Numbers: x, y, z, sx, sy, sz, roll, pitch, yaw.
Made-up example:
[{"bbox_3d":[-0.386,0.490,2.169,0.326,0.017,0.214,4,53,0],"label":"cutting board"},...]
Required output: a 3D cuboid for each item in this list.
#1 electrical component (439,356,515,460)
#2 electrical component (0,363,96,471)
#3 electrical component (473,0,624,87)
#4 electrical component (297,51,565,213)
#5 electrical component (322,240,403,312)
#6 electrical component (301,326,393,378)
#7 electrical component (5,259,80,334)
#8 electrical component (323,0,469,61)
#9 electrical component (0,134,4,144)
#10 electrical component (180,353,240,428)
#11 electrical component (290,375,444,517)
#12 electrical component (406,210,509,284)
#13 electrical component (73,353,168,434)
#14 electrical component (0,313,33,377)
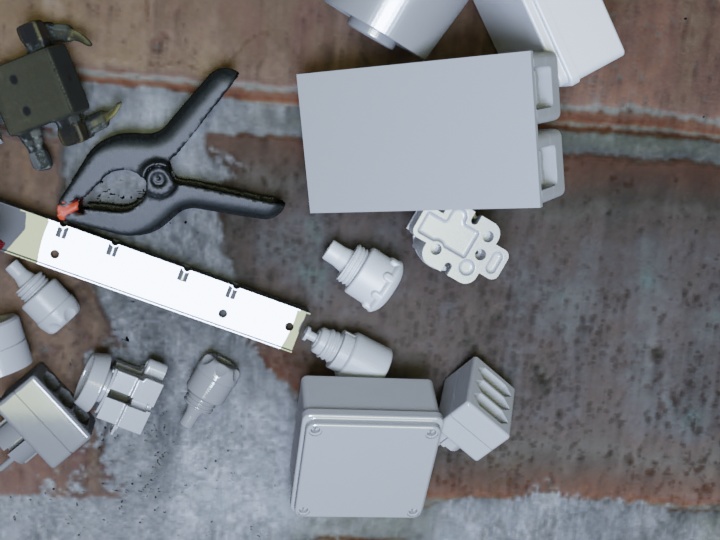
[{"bbox_3d":[0.082,0.123,0.883,0.047,0.065,0.077,40,121,-12],"label":"electrical component"},{"bbox_3d":[-0.258,0.124,0.835,0.077,0.047,0.065,-40,102,-1],"label":"electrical component"},{"bbox_3d":[0.136,-0.195,0.813,0.056,0.109,0.108,-29,102,-6],"label":"electrical component"},{"bbox_3d":[0.052,-0.100,0.795,0.186,0.060,0.105,0,101,30],"label":"electrical component"},{"bbox_3d":[0.000,0.000,0.857,0.062,0.048,0.048,33,93,-5],"label":"electrical component"},{"bbox_3d":[-0.010,0.068,0.868,0.078,0.040,0.040,28,94,-11],"label":"electrical component"},{"bbox_3d":[-0.247,0.018,0.826,0.035,0.035,0.061,-42,100,0],"label":"electrical component"},{"bbox_3d":[0.024,-0.201,0.801,0.099,0.099,0.064,29,100,-12],"label":"electrical component"},{"bbox_3d":[-0.298,-0.113,0.775,0.051,0.080,0.080,-29,102,-8],"label":"electrical component"},{"bbox_3d":[-0.124,0.098,0.859,0.035,0.035,0.061,31,96,-12],"label":"electrical component"},{"bbox_3d":[0.002,0.141,0.854,0.109,0.056,0.108,3,126,-9],"label":"electrical component"},{"bbox_3d":[0.074,-0.025,0.857,0.078,0.057,0.058,29,94,-12],"label":"electrical component"},{"bbox_3d":[-0.190,0.094,0.843,0.055,0.048,0.066,24,95,-19],"label":"electrical component"},{"bbox_3d":[-0.317,0.088,0.818,0.138,0.052,0.073,-16,101,-6],"label":"electrical component"}]
